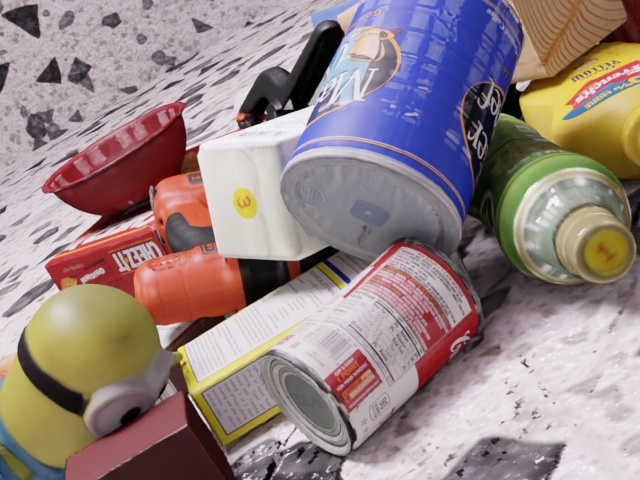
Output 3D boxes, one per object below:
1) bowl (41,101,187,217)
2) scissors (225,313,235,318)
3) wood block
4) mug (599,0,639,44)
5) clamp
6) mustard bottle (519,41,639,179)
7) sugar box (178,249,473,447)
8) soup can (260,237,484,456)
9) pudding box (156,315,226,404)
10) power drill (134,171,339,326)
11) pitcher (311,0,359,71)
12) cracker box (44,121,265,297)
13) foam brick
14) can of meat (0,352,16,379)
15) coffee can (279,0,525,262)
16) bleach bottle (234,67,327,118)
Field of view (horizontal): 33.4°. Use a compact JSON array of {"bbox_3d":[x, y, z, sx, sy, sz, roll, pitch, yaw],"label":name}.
[{"bbox_3d":[-0.188,-0.070,1.040,0.162,0.055,0.162,-27,19,10],"label":"bowl"},{"bbox_3d":[-0.006,0.001,0.845,0.201,0.016,0.096,-34,23,-17],"label":"scissors"},{"bbox_3d":[0.116,-0.169,0.812,0.090,0.090,0.206,-37,18,-24],"label":"wood block"},{"bbox_3d":[0.252,-0.167,0.791,0.093,0.081,0.117,-35,17,-15],"label":"mug"},{"bbox_3d":[-0.026,-0.120,0.969,0.036,0.164,0.210,-2,15,-25],"label":"clamp"},{"bbox_3d":[0.194,-0.081,0.685,0.096,0.058,0.191,-22,18,5],"label":"mustard bottle"},{"bbox_3d":[0.001,0.051,0.654,0.176,0.048,0.093,-28,16,-6],"label":"sugar box"},{"bbox_3d":[0.027,0.055,0.557,0.102,0.068,0.069,-39,19,-26],"label":"soup can"},{"bbox_3d":[-0.126,0.092,0.753,0.090,0.039,0.113,-9,24,47],"label":"pudding box"},{"bbox_3d":[-0.049,-0.006,0.787,0.184,0.057,0.188,-11,21,-9],"label":"power drill"},{"bbox_3d":[0.124,-0.208,1.075,0.243,0.149,0.145,-23,0,11],"label":"pitcher"},{"bbox_3d":[-0.147,-0.024,1.059,0.164,0.072,0.213,-17,22,37],"label":"cracker box"},{"bbox_3d":[-0.091,0.127,0.571,0.078,0.053,0.051,-30,17,-1],"label":"foam brick"},{"bbox_3d":[-0.225,0.119,0.811,0.084,0.057,0.102,-31,16,5],"label":"can of meat"},{"bbox_3d":[0.049,-0.070,0.605,0.103,0.102,0.140,-11,48,47],"label":"coffee can"},{"bbox_3d":[-0.049,-0.143,1.181,0.068,0.102,0.251,-31,18,-13],"label":"bleach bottle"}]
